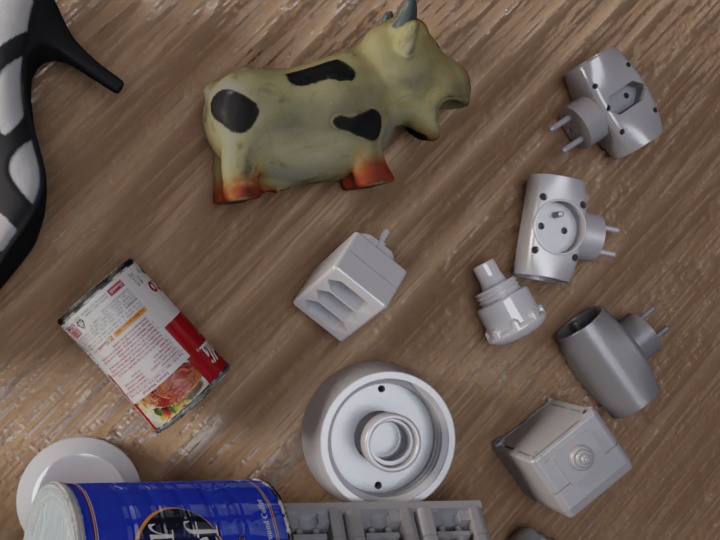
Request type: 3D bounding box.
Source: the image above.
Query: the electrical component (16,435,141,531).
[{"bbox_3d":[-0.189,0.151,0.727,0.080,0.051,0.080,0,88,-13],"label":"electrical component"}]

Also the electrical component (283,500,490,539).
[{"bbox_3d":[0.010,0.213,0.744,0.150,0.061,0.089,2,129,-13],"label":"electrical component"}]

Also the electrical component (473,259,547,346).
[{"bbox_3d":[0.107,0.022,0.805,0.048,0.048,0.062,-27,87,-13],"label":"electrical component"}]

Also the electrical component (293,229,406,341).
[{"bbox_3d":[0.000,0.000,0.774,0.047,0.066,0.076,39,51,-9],"label":"electrical component"}]

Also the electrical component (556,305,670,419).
[{"bbox_3d":[0.203,0.059,0.825,0.079,0.044,0.077,-37,96,-12],"label":"electrical component"}]

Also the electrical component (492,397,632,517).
[{"bbox_3d":[0.151,0.139,0.783,0.062,0.096,0.061,-36,97,-11],"label":"electrical component"}]

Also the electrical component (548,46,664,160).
[{"bbox_3d":[0.181,-0.119,0.827,0.079,0.043,0.077,-33,95,-12],"label":"electrical component"}]

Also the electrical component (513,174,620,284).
[{"bbox_3d":[0.160,-0.028,0.818,0.079,0.044,0.077,10,86,-12],"label":"electrical component"}]

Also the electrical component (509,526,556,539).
[{"bbox_3d":[0.141,0.222,0.806,0.062,0.048,0.048,22,83,-19],"label":"electrical component"}]

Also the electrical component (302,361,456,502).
[{"bbox_3d":[0.016,0.121,0.771,0.108,0.060,0.108,0,88,-13],"label":"electrical component"}]
